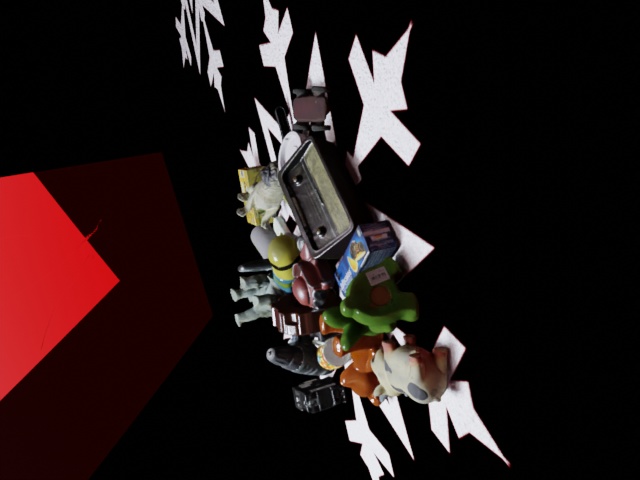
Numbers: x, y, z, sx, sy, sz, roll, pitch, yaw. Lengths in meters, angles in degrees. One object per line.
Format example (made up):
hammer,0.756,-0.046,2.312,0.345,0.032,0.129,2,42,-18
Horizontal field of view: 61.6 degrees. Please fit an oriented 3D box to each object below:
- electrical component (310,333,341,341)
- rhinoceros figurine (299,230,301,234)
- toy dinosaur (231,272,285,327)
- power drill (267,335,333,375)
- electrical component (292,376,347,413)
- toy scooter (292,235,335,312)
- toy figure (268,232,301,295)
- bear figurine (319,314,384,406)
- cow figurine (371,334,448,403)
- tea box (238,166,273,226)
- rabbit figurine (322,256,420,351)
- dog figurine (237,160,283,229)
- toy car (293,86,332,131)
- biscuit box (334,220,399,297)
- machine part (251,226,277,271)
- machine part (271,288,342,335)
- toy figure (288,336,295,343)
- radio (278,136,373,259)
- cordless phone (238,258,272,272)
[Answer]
electrical component,0.008,0.206,1.311,0.119,0.075,0.047,-1,100,65
rhinoceros figurine,-0.002,-0.004,1.210,0.190,0.073,0.112,113,140,-58
toy dinosaur,-0.133,0.147,1.509,0.405,0.192,0.131,-29,78,59
power drill,-0.053,0.238,1.349,0.086,0.232,0.207,-41,42,22
electrical component,-0.006,0.405,1.413,0.134,0.115,0.058,167,94,-70
toy scooter,-0.011,0.086,1.134,0.135,0.075,0.183,-125,29,-47
toy figure,-0.073,0.061,1.232,0.082,0.089,0.180,18,138,13
bear figurine,0.070,0.249,1.110,0.120,0.132,0.195,-128,37,-56
cow figurine,0.153,0.237,0.953,0.195,0.085,0.127,-178,82,-68
tea box,-0.190,-0.134,1.617,0.098,0.068,0.169,-155,54,-65
rabbit figurine,0.095,0.137,0.976,0.121,0.159,0.170,55,167,25
dog figurine,-0.131,-0.151,1.459,0.190,0.121,0.172,-55,25,29
toy car,-0.014,-0.268,1.103,0.202,0.053,0.089,-149,60,-67
biscuit box,0.084,0.041,1.029,0.202,0.063,0.059,111,143,-57
machine part,-0.143,0.021,1.582,0.243,0.079,0.079,-132,35,-52
machine part,-0.028,0.164,1.250,0.179,0.179,0.056,-158,58,-65
toy figure,-0.055,0.236,1.513,0.064,0.058,0.154,25,126,35
radio,0.006,-0.080,1.072,0.131,0.073,0.230,-42,58,33
cordless phone,-0.112,0.050,1.369,0.146,0.184,0.088,157,103,-70
